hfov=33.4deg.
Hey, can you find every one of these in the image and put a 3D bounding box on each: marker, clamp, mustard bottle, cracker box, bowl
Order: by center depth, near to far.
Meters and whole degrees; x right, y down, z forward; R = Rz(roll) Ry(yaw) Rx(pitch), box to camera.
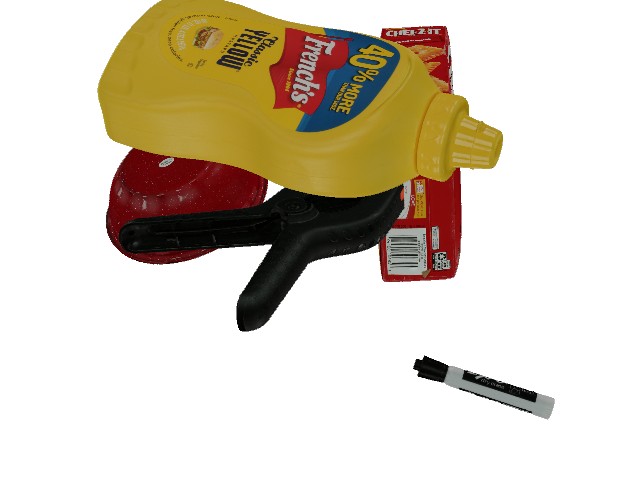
[{"bbox_3d":[-0.005,-0.067,0.522,0.192,0.058,0.096,17,48,19],"label":"mustard bottle"},{"bbox_3d":[-0.028,-0.010,0.764,0.209,0.036,0.165,-27,36,-37],"label":"clamp"},{"bbox_3d":[0.138,0.124,0.906,0.121,0.020,0.020,18,2,6],"label":"marker"},{"bbox_3d":[0.088,-0.085,0.958,0.072,0.164,0.213,-2,27,7],"label":"cracker box"},{"bbox_3d":[-0.133,-0.055,0.988,0.162,0.162,0.055,0,-41,20],"label":"bowl"}]
